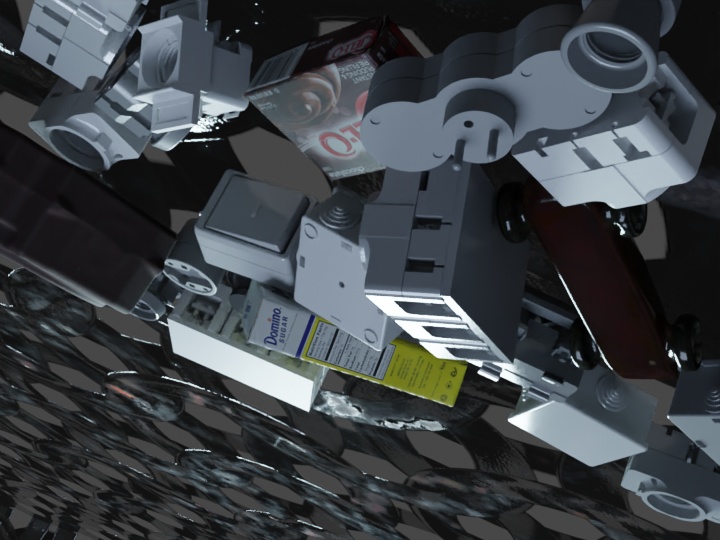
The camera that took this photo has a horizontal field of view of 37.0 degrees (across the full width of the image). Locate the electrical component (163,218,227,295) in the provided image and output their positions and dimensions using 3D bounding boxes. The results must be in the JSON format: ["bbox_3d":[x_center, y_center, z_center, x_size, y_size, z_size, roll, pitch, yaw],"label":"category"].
[{"bbox_3d":[-0.141,-0.012,0.944,0.055,0.047,0.055,21,154,10],"label":"electrical component"}]

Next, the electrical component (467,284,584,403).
[{"bbox_3d":[0.112,0.047,0.808,0.121,0.063,0.078,25,154,2],"label":"electrical component"}]

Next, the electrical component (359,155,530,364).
[{"bbox_3d":[0.056,-0.003,0.688,0.062,0.089,0.150,3,162,24],"label":"electrical component"}]

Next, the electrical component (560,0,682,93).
[{"bbox_3d":[0.122,-0.117,0.498,0.045,0.055,0.045,21,154,10],"label":"electrical component"}]

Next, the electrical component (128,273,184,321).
[{"bbox_3d":[-0.205,0.012,1.038,0.058,0.057,0.078,-2,144,44],"label":"electrical component"}]

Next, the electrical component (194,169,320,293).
[{"bbox_3d":[-0.083,-0.034,0.833,0.096,0.061,0.061,19,154,13],"label":"electrical component"}]

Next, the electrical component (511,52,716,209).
[{"bbox_3d":[0.137,-0.071,0.577,0.056,0.050,0.089,40,151,-28],"label":"electrical component"}]

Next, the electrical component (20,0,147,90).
[{"bbox_3d":[-0.176,-0.160,0.691,0.056,0.050,0.089,33,154,-13],"label":"electrical component"}]

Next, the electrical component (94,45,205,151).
[{"bbox_3d":[-0.137,-0.118,0.729,0.057,0.058,0.078,39,151,-21],"label":"electrical component"}]

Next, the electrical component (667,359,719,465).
[{"bbox_3d":[0.286,0.108,0.784,0.100,0.048,0.100,40,151,-28],"label":"electrical component"}]

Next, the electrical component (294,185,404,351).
[{"bbox_3d":[0.000,0.000,0.785,0.100,0.048,0.099,30,134,23],"label":"electrical component"}]

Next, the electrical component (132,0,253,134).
[{"bbox_3d":[-0.102,-0.124,0.668,0.042,0.081,0.064,-2,172,45],"label":"electrical component"}]

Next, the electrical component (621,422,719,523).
[{"bbox_3d":[0.275,0.176,0.916,0.089,0.055,0.050,19,154,13],"label":"electrical component"}]

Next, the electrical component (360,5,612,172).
[{"bbox_3d":[0.062,-0.081,0.557,0.138,0.073,0.052,-14,135,29],"label":"electrical component"}]

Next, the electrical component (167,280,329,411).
[{"bbox_3d":[-0.103,0.067,1.045,0.150,0.061,0.089,23,155,5],"label":"electrical component"}]

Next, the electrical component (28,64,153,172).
[{"bbox_3d":[-0.197,-0.111,0.798,0.089,0.055,0.050,1,145,42],"label":"electrical component"}]

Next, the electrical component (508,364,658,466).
[{"bbox_3d":[0.185,0.115,0.890,0.100,0.048,0.100,29,154,-8],"label":"electrical component"}]

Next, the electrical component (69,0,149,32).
[{"bbox_3d":[-0.168,-0.195,0.604,0.121,0.063,0.079,32,153,-14],"label":"electrical component"}]
